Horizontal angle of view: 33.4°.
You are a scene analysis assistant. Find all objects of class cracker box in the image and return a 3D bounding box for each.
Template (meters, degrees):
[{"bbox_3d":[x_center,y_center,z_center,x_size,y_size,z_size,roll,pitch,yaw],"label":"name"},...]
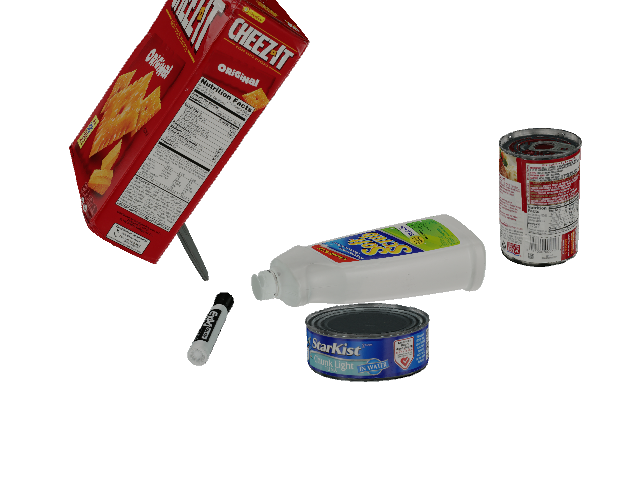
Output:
[{"bbox_3d":[-0.115,-0.113,0.853,0.072,0.214,0.164,28,17,-29],"label":"cracker box"}]

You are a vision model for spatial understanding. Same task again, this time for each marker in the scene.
[{"bbox_3d":[-0.101,0.080,1.001,0.020,0.020,0.121,0,22,8],"label":"marker"}]

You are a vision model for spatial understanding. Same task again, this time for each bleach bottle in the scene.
[{"bbox_3d":[0.049,0.032,1.167,0.250,0.068,0.103,-11,31,-23],"label":"bleach bottle"}]

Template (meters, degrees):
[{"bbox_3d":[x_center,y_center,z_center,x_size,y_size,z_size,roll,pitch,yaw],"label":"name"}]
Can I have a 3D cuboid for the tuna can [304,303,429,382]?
[{"bbox_3d":[0.032,0.070,0.738,0.086,0.034,0.086,-2,10,0],"label":"tuna can"}]

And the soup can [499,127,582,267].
[{"bbox_3d":[0.187,-0.037,0.909,0.068,0.102,0.068,-4,25,2],"label":"soup can"}]

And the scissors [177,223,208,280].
[{"bbox_3d":[-0.168,-0.058,1.224,0.016,0.201,0.096,-23,20,42],"label":"scissors"}]
